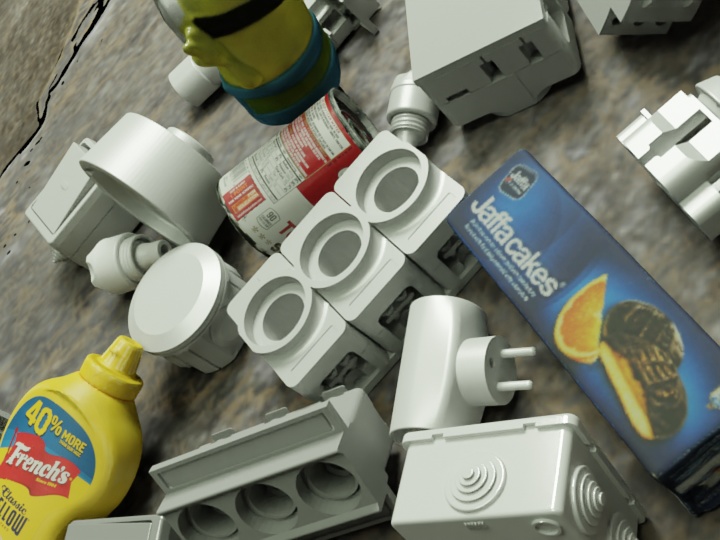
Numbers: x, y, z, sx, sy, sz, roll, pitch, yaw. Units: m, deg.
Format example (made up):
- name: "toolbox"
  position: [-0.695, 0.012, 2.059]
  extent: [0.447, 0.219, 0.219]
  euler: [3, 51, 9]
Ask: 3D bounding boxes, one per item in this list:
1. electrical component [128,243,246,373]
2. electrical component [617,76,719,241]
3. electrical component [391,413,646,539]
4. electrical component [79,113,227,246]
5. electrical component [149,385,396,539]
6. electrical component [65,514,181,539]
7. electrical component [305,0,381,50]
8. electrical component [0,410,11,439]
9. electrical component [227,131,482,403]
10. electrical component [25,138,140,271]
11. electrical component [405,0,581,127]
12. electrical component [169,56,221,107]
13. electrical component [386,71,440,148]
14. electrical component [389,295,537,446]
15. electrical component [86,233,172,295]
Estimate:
- name: "electrical component"
  position: [-0.112, 0.027, 0.725]
  extent: [0.080, 0.051, 0.080]
  euler: [-20, 53, 28]
- name: "electrical component"
  position: [0.177, -0.061, 0.551]
  extent: [0.057, 0.058, 0.078]
  euler: [-42, 45, 13]
- name: "electrical component"
  position: [0.073, 0.114, 0.493]
  extent: [0.100, 0.099, 0.048]
  euler: [-12, 44, 32]
- name: "electrical component"
  position: [-0.138, -0.067, 0.769]
  extent: [0.108, 0.108, 0.060]
  euler: [23, 72, 44]
- name: "electrical component"
  position: [-0.044, 0.114, 0.602]
  extent: [0.121, 0.078, 0.063]
  euler: [-23, 22, 25]
- name: "electrical component"
  position: [-0.130, 0.181, 0.634]
  extent: [0.096, 0.061, 0.061]
  euler: [-12, 56, 32]
- name: "electrical component"
  position: [-0.028, -0.194, 0.807]
  extent: [0.063, 0.042, 0.081]
  euler: [-49, 44, 4]
- name: "electrical component"
  position: [-0.274, 0.140, 0.779]
  extent: [0.056, 0.050, 0.089]
  euler: [-44, 45, 7]
- name: "electrical component"
  position: [0.000, 0.000, 0.647]
  extent: [0.150, 0.062, 0.089]
  euler: [-48, 45, 2]
- name: "electrical component"
  position: [-0.218, -0.047, 0.848]
  extent: [0.096, 0.061, 0.062]
  euler: [-51, 45, 0]
- name: "electrical component"
  position: [0.082, -0.176, 0.695]
  extent: [0.089, 0.062, 0.150]
  euler: [-22, 51, 26]
- name: "electrical component"
  position: [-0.121, -0.163, 0.861]
  extent: [0.065, 0.044, 0.044]
  euler: [-39, 46, 18]
- name: "electrical component"
  position: [0.034, -0.097, 0.703]
  extent: [0.035, 0.035, 0.061]
  euler: [-5, 63, 36]
- name: "electrical component"
  position: [0.058, 0.055, 0.578]
  extent: [0.079, 0.044, 0.077]
  euler: [-8, 58, 34]
- name: "electrical component"
  position: [-0.167, -0.007, 0.796]
  extent: [0.062, 0.043, 0.043]
  euler: [-14, 55, 29]
